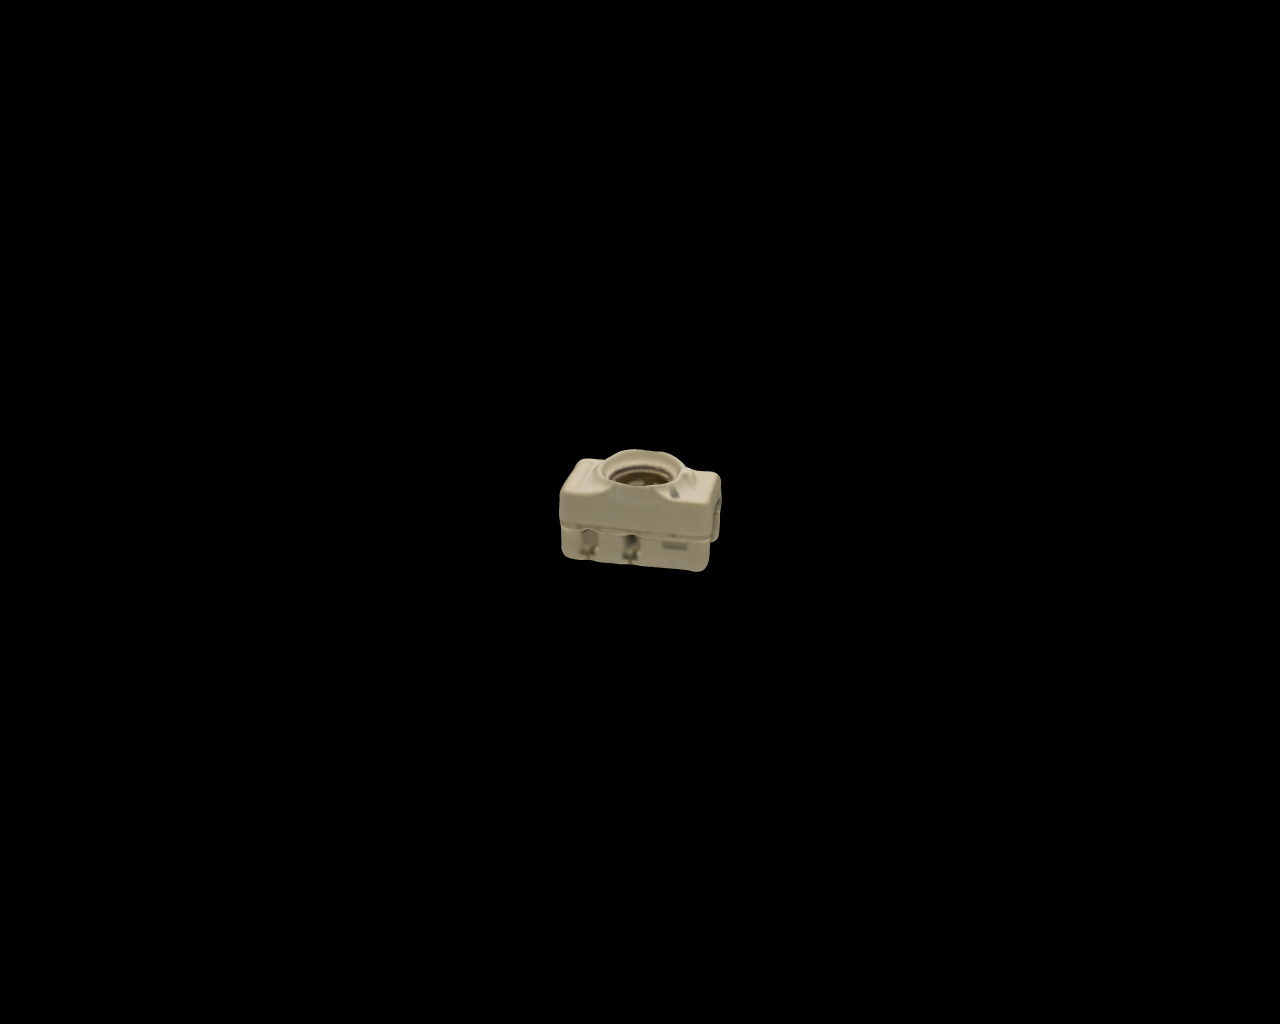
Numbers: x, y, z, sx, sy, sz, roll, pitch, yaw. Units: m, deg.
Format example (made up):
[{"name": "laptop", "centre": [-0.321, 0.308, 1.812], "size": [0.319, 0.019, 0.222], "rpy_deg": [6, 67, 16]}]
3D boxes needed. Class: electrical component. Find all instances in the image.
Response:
[{"name": "electrical component", "centre": [0.001, -0.003, 0.650], "size": [0.089, 0.055, 0.050], "rpy_deg": [6, 28, 12]}]
